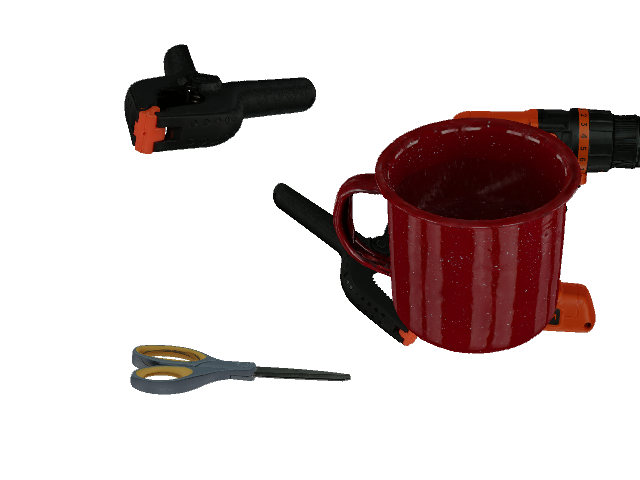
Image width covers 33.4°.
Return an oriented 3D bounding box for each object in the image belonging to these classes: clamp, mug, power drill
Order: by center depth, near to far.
[{"bbox_3d":[0.062,-0.002,0.512,0.117,0.081,0.093,7,37,16],"label":"mug"},{"bbox_3d":[-0.091,-0.101,0.744,0.120,0.039,0.171,16,23,24],"label":"clamp"},{"bbox_3d":[0.198,-0.019,0.889,0.184,0.188,0.057,3,20,10],"label":"power drill"},{"bbox_3d":[0.046,0.011,1.070,0.164,0.210,0.036,-4,-36,-15],"label":"clamp"}]

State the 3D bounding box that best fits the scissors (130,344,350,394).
[{"bbox_3d":[-0.081,0.123,0.956,0.202,0.016,0.096,8,17,14],"label":"scissors"}]
